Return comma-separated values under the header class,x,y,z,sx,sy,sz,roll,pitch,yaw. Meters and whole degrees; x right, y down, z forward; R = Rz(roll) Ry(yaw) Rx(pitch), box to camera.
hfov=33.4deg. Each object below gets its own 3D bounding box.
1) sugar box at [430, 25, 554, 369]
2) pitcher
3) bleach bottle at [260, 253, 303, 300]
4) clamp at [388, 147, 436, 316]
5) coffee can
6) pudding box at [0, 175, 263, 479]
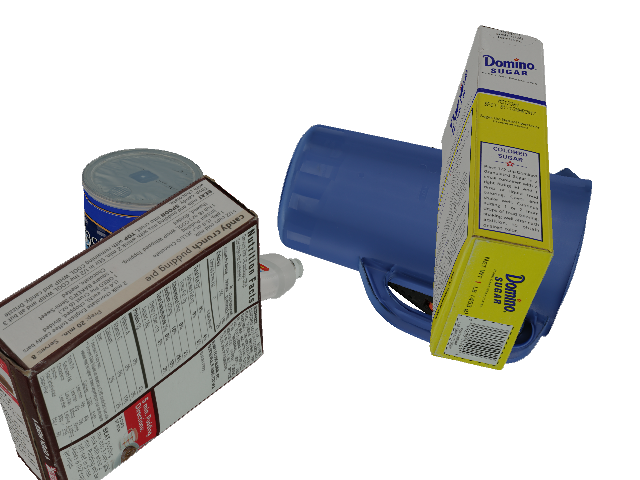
class,x,y,z,sx,sy,sz,roll,pitch,yaw
sugar box,0.092,-0.028,0.578,0.048,0.176,0.093,13,-44,0
pitcher,0.089,-0.007,0.878,0.243,0.145,0.149,15,17,9
bleach bottle,-0.130,0.055,1.424,0.250,0.068,0.103,-12,27,-42
clamp,0.076,-0.011,1.106,0.164,0.210,0.036,-5,-36,-15
coffee can,-0.156,0.004,0.940,0.103,0.140,0.103,4,31,-3
pudding box,-0.074,0.039,0.427,0.039,0.090,0.113,34,55,28
